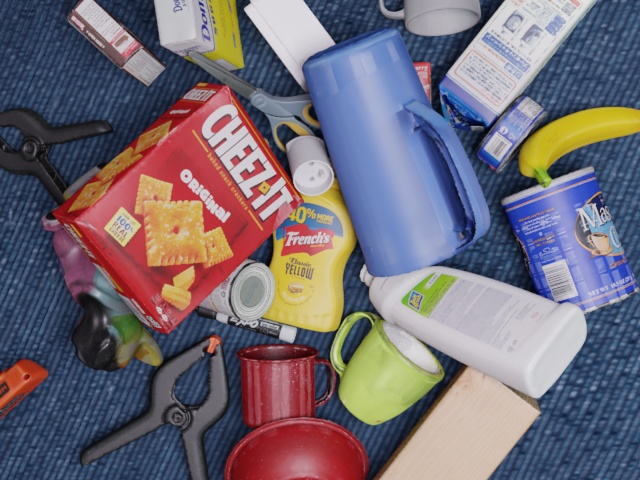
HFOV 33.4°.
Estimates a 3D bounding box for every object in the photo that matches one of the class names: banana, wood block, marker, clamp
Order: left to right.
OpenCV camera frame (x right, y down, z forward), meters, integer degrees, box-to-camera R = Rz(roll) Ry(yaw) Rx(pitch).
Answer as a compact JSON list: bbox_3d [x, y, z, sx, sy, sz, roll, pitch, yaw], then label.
[{"bbox_3d":[-0.325,-0.115,1.257,0.171,0.039,0.120,31,94,8],"label":"clamp"},{"bbox_3d":[-0.174,0.203,1.231,0.164,0.036,0.210,19,92,-4],"label":"clamp"},{"bbox_3d":[-0.087,0.094,1.231,0.121,0.020,0.020,15,93,9],"label":"marker"},{"bbox_3d":[0.138,0.233,1.161,0.091,0.090,0.206,38,96,7],"label":"wood block"},{"bbox_3d":[0.268,-0.104,1.123,0.070,0.197,0.037,39,142,29],"label":"banana"}]

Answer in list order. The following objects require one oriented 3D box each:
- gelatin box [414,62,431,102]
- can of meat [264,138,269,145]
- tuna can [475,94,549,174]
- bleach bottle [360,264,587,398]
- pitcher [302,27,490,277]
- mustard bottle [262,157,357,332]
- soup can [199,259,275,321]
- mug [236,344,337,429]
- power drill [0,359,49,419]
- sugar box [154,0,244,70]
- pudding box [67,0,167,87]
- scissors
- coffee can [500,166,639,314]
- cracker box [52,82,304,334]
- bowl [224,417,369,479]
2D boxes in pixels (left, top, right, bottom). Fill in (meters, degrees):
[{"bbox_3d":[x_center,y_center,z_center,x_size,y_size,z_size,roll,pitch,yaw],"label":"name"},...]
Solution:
[{"bbox_3d":[0.080,-0.160,1.195,0.089,0.030,0.073,0,90,9],"label":"gelatin box"},{"bbox_3d":[-0.116,-0.079,1.195,0.083,0.058,0.102,17,94,-30],"label":"can of meat"},{"bbox_3d":[0.205,-0.114,1.147,0.034,0.086,0.086,40,96,8],"label":"tuna can"},{"bbox_3d":[0.147,0.071,1.128,0.251,0.068,0.102,26,64,40],"label":"bleach bottle"},{"bbox_3d":[0.078,-0.093,1.109,0.149,0.145,0.243,-19,103,13],"label":"pitcher"},{"bbox_3d":[-0.008,0.001,1.197,0.096,0.058,0.191,13,92,20],"label":"mustard bottle"},{"bbox_3d":[-0.107,0.048,1.187,0.102,0.068,0.068,13,93,43],"label":"soup can"},{"bbox_3d":[-0.036,0.164,1.196,0.117,0.093,0.081,-4,96,-27],"label":"mug"},{"bbox_3d":[-0.410,0.112,1.266,0.184,0.057,0.188,-43,81,11],"label":"power drill"},{"bbox_3d":[-0.130,-0.242,1.154,0.048,0.176,0.093,-9,88,9],"label":"sugar box"},{"bbox_3d":[-0.227,-0.223,1.203,0.090,0.113,0.039,42,94,6],"label":"pudding box"},{"bbox_3d":[-0.046,-0.159,1.152,0.096,0.201,0.016,-29,43,14],"label":"scissors"},{"bbox_3d":[0.264,0.004,1.131,0.103,0.102,0.140,-21,87,9],"label":"coffee can"},{"bbox_3d":[-0.140,-0.034,1.103,0.213,0.072,0.164,-45,121,-19],"label":"cracker box"},{"bbox_3d":[-0.023,0.271,1.165,0.162,0.055,0.162,-3,123,-5],"label":"bowl"}]
